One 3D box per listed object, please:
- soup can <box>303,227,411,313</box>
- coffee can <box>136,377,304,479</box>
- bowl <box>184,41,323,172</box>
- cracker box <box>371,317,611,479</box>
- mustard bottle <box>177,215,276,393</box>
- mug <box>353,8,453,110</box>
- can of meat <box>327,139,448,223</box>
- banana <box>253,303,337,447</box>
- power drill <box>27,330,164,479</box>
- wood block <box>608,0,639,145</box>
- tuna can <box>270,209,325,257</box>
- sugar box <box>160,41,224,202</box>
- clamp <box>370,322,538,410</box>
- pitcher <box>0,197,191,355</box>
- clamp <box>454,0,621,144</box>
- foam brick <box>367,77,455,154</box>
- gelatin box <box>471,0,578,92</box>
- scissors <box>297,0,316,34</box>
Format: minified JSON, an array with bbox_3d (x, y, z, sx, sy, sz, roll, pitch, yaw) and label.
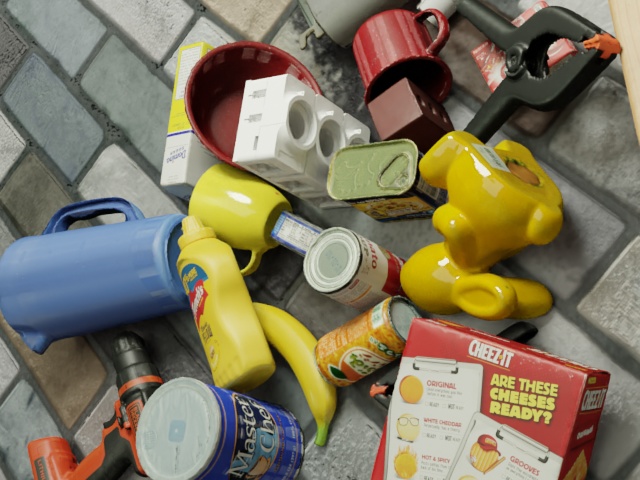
[{"bbox_3d":[0.039,0.033,1.044,0.069,0.102,0.068,-14,64,32],"label":"soup can"},{"bbox_3d":[-0.097,0.200,1.056,0.103,0.140,0.103,-14,65,32],"label":"coffee can"},{"bbox_3d":[-0.077,-0.139,1.192,0.055,0.162,0.162,130,143,-63],"label":"bowl"},{"bbox_3d":[0.135,0.190,0.903,0.164,0.072,0.214,17,94,34],"label":"cracker box"},{"bbox_3d":[-0.106,0.062,1.115,0.192,0.058,0.096,69,155,17],"label":"mustard bottle"},{"bbox_3d":[0.088,-0.190,1.099,0.117,0.093,0.081,-46,45,36],"label":"mug"},{"bbox_3d":[0.073,-0.056,1.065,0.102,0.083,0.057,-4,70,36],"label":"can of meat"},{"bbox_3d":[-0.033,0.119,1.107,0.070,0.037,0.198,-48,52,13],"label":"banana"},{"bbox_3d":[-0.248,0.218,1.214,0.188,0.057,0.184,-37,55,20],"label":"power drill"},{"bbox_3d":[0.317,-0.126,0.907,0.090,0.090,0.206,-19,63,30],"label":"wood block"},{"bbox_3d":[-0.007,0.001,1.102,0.086,0.086,0.034,29,93,40],"label":"tuna can"},{"bbox_3d":[-0.131,-0.130,1.239,0.048,0.093,0.176,-4,70,36],"label":"sugar box"},{"bbox_3d":[0.128,0.129,0.983,0.172,0.039,0.120,5,75,34],"label":"clamp"},{"bbox_3d":[-0.245,0.032,1.244,0.243,0.144,0.149,-11,105,29],"label":"pitcher"},{"bbox_3d":[0.188,-0.172,0.990,0.210,0.036,0.164,-16,74,56],"label":"clamp"},{"bbox_3d":[0.094,-0.118,1.077,0.051,0.078,0.053,-34,56,24],"label":"foam brick"},{"bbox_3d":[0.203,-0.181,1.052,0.089,0.030,0.073,-35,56,22],"label":"gelatin box"},{"bbox_3d":[-0.049,-0.315,1.299,0.096,0.016,0.202,-22,61,31],"label":"scissors"}]
